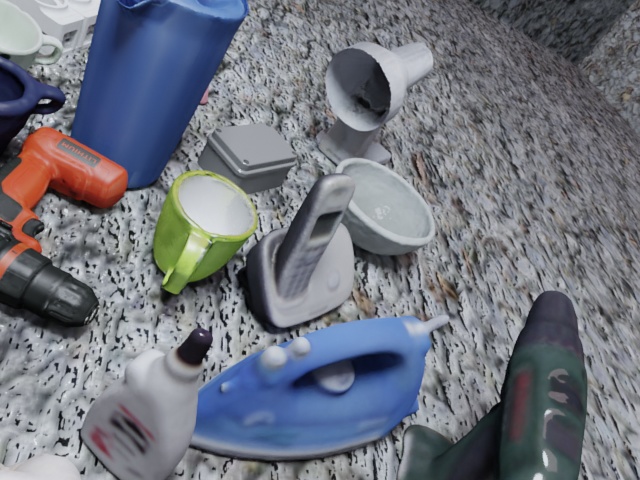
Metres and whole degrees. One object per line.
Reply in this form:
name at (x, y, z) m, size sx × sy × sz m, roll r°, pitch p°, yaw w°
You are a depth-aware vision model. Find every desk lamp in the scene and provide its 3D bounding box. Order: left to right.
desk lamp at (0.080, -0.213, 0.897) m, size 0.118 × 0.213 × 0.204 m, roll 45°, pitch 36°, yaw 12°

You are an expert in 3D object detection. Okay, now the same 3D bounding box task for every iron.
iron at (0.003, 0.118, 0.520) m, size 0.259 × 0.141 × 0.118 m, roll 0°, pitch 49°, yaw -40°

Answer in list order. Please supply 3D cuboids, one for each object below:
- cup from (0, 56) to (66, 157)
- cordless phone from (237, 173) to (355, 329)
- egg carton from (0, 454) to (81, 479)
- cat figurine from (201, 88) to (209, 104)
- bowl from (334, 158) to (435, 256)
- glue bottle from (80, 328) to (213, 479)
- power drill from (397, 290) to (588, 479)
cup at (-0.317, -0.120, 0.559) m, size 0.118 × 0.095 × 0.091 m, roll -4°, pitch 52°, yaw -43°
cordless phone at (0.006, 0.002, 0.616) m, size 0.148 × 0.185 × 0.094 m, roll -18°, pitch 62°, yaw -49°
egg carton at (-0.196, 0.195, 0.328) m, size 0.107 × 0.069 × 0.150 m, roll 17°, pitch 40°, yaw -25°
cat figurine at (-0.177, -0.286, 0.846) m, size 0.067 × 0.117 × 0.127 m, roll 15°, pitch 41°, yaw -28°
bowl at (0.076, -0.035, 0.813) m, size 0.168 × 0.074 × 0.167 m, roll 23°, pitch 38°, yaw -19°
glue bottle at (-0.113, 0.112, 0.401) m, size 0.078 × 0.173 × 0.037 m, roll 39°, pitch 35°, yaw 3°
power drill at (0.163, 0.173, 0.535) m, size 0.076 × 0.208 × 0.230 m, roll 32°, pitch 36°, yaw -6°
